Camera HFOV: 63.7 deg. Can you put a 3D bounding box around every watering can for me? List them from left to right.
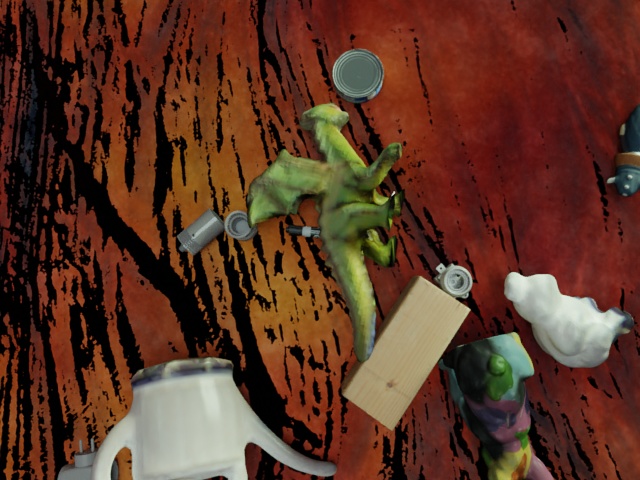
[{"bbox_3d":[-0.152,0.284,0.769,0.348,0.228,0.102,-1,-27,-24],"label":"watering can"}]

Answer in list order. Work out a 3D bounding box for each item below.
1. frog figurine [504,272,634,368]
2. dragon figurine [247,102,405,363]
[{"bbox_3d":[0.338,0.116,0.749,0.159,0.120,0.140,14,23,-13],"label":"frog figurine"},{"bbox_3d":[0.002,-0.040,0.803,0.243,0.416,0.120,9,-18,13],"label":"dragon figurine"}]
